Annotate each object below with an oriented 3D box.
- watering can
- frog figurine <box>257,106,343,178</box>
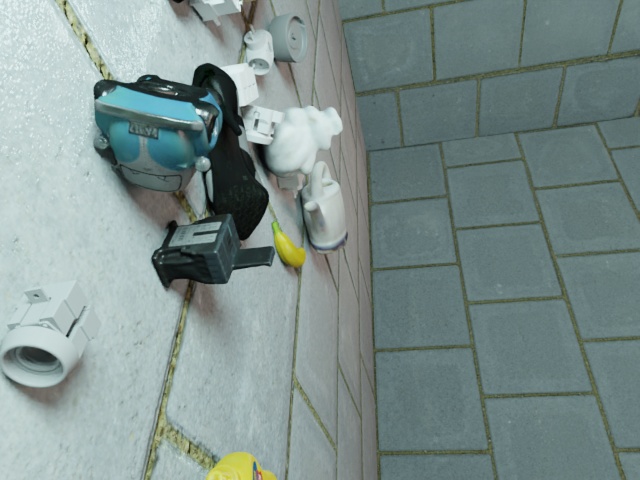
[{"bbox_3d":[0.004,-0.064,1.273,0.354,0.104,0.220,-75,157,-65],"label":"watering can"},{"bbox_3d":[-0.035,-0.188,0.984,0.125,0.159,0.135,-73,156,-60],"label":"frog figurine"}]
